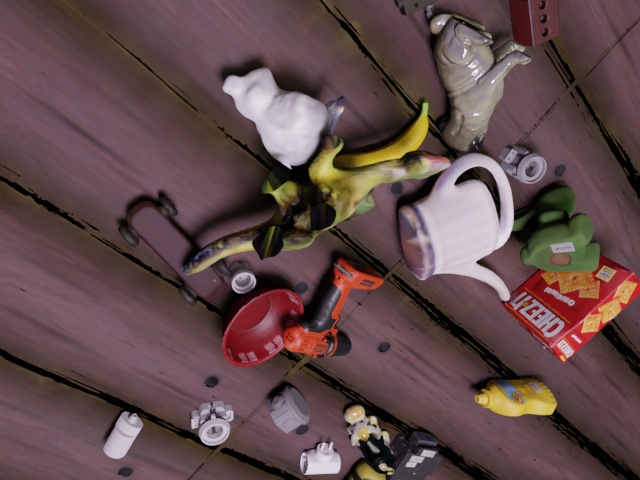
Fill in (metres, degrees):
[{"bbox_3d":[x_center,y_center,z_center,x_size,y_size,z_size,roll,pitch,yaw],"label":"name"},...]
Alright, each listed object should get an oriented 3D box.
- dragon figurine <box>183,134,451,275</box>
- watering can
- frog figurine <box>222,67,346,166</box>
[{"bbox_3d":[0.002,-0.040,0.793,0.406,0.123,0.242,-27,164,27],"label":"dragon figurine"},{"bbox_3d":[0.260,0.010,0.952,0.225,0.106,0.341,-20,119,-8],"label":"watering can"},{"bbox_3d":[-0.064,-0.177,0.734,0.159,0.138,0.122,15,93,-26],"label":"frog figurine"}]
